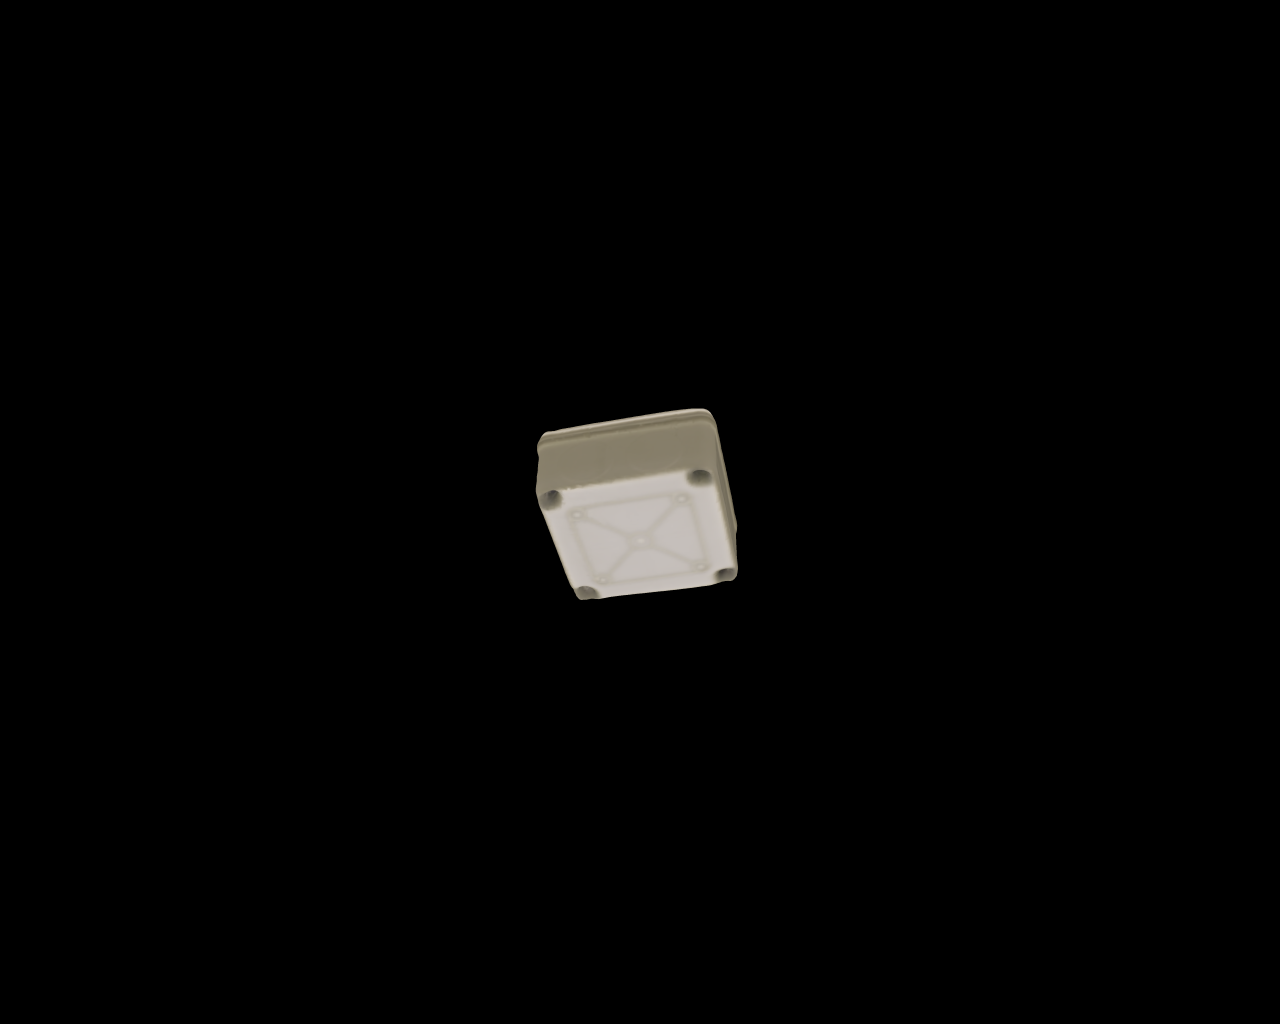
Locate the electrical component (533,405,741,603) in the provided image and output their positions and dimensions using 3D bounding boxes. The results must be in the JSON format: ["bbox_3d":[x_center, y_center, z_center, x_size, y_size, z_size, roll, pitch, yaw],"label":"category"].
[{"bbox_3d":[0.001,-0.003,0.650,0.109,0.056,0.108,-8,-43,9],"label":"electrical component"}]
